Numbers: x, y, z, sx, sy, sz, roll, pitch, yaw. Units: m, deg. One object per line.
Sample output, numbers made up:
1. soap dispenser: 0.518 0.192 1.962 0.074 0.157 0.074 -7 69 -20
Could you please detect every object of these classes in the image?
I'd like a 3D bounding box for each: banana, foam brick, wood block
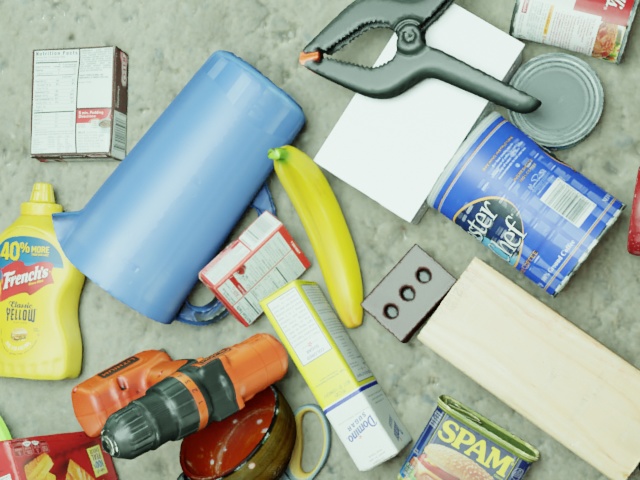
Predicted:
1. banana: -0.002 -0.012 0.979 0.037 0.069 0.197 -12 119 29
2. foam brick: 0.083 0.049 0.977 0.053 0.051 0.078 42 95 11
3. wood block: 0.197 0.110 0.929 0.206 0.090 0.090 36 94 12

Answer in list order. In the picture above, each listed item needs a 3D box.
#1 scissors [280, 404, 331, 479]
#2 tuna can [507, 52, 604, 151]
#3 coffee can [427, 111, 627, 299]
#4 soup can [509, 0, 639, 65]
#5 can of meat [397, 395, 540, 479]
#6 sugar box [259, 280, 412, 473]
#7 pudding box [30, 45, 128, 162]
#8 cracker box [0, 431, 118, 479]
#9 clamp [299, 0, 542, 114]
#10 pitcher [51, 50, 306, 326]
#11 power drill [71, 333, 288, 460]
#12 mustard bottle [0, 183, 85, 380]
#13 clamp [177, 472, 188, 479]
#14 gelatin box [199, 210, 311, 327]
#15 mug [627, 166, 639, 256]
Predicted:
1. scissors: -0.042 0.250 1.008 0.096 0.016 0.202 13 89 14
2. tuna can: 0.213 -0.125 0.971 0.086 0.033 0.086 -1 86 12
3. coffee can: 0.180 -0.031 0.937 0.140 0.102 0.103 38 94 12
4. soup can: 0.228 -0.202 0.957 0.102 0.068 0.068 18 90 13
5. can of meat: 0.131 0.201 0.955 0.102 0.057 0.084 30 95 13
6. sugar box: 0.015 0.121 0.965 0.048 0.093 0.176 -31 80 9
7. pudding box: -0.241 -0.135 1.065 0.090 0.039 0.113 0 84 13
8. cracker box: -0.228 0.282 0.957 0.072 0.164 0.214 -25 75 14
9. clamp: 0.088 -0.168 0.935 0.210 0.036 0.164 -16 83 12
10. pitcher: -0.116 -0.045 0.996 0.145 0.149 0.243 38 91 27
11. power drill: -0.143 0.139 0.936 0.188 0.184 0.057 -10 100 51
12. mustard bottle: -0.278 0.039 1.049 0.096 0.058 0.191 2 86 20
13. clamp: -0.079 0.304 0.997 0.120 0.039 0.171 -2 91 28
14. gelatin box: -0.060 0.027 0.987 0.089 0.073 0.030 -44 50 -7
15. mug: 0.314 -0.031 0.923 0.082 0.093 0.117 9 57 17
